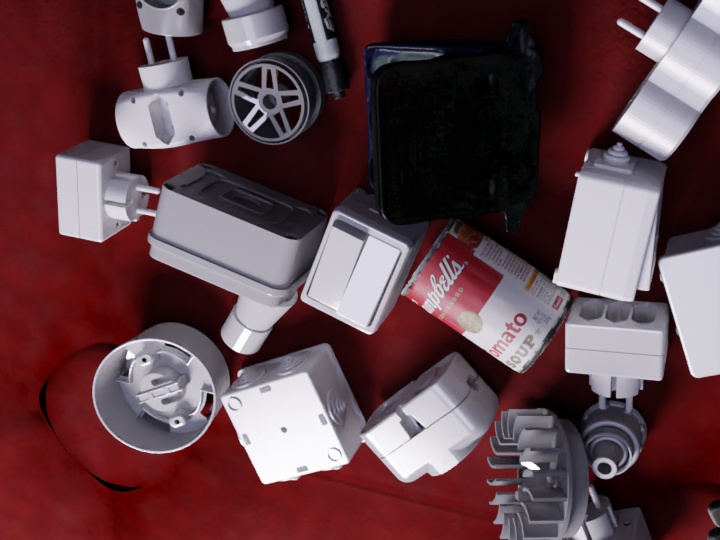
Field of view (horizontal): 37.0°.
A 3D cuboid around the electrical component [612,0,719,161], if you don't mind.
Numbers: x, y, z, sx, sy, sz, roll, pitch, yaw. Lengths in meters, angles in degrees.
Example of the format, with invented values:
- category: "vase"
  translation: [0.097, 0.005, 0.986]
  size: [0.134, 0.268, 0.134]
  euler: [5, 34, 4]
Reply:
- category: "electrical component"
  translation: [0.195, -0.142, 0.659]
  size: [0.074, 0.052, 0.138]
  euler: [33, 118, 4]

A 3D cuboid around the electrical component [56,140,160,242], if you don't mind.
- category: "electrical component"
  translation: [-0.190, -0.059, 0.835]
  size: [0.077, 0.047, 0.065]
  euler: [11, 115, 15]

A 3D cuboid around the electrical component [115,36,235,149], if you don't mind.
- category: "electrical component"
  translation: [-0.140, -0.132, 0.789]
  size: [0.077, 0.043, 0.079]
  euler: [-4, 109, 22]

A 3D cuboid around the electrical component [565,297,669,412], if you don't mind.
- category: "electrical component"
  translation: [0.180, 0.064, 0.752]
  size: [0.066, 0.047, 0.076]
  euler: [4, 112, 19]

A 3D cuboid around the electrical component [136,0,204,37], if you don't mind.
- category: "electrical component"
  translation: [-0.148, -0.210, 0.759]
  size: [0.079, 0.044, 0.077]
  euler: [13, 115, 15]

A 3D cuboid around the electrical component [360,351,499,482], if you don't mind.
- category: "electrical component"
  translation: [0.056, 0.115, 0.814]
  size: [0.095, 0.053, 0.059]
  euler: [-40, 94, 28]

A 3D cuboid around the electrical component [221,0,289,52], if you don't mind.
- category: "electrical component"
  translation: [-0.076, -0.183, 0.744]
  size: [0.045, 0.045, 0.055]
  euler: [-7, 109, 22]

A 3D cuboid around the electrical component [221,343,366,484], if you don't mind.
- category: "electrical component"
  translation: [-0.052, 0.116, 0.857]
  size: [0.100, 0.048, 0.099]
  euler: [-19, 103, 25]

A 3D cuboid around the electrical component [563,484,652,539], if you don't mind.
- category: "electrical component"
  translation: [0.176, 0.195, 0.807]
  size: [0.066, 0.047, 0.076]
  euler: [-16, 105, 25]

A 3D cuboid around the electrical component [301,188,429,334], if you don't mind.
- category: "electrical component"
  translation: [0.000, 0.000, 0.783]
  size: [0.062, 0.061, 0.096]
  euler: [26, 118, 8]

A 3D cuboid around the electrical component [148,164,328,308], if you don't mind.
- category: "electrical component"
  translation: [-0.090, -0.026, 0.795]
  size: [0.113, 0.078, 0.057]
  euler: [22, 114, 10]

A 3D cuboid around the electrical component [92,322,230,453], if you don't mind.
- category: "electrical component"
  translation: [-0.159, 0.094, 0.877]
  size: [0.099, 0.064, 0.099]
  euler: [7, 114, 17]

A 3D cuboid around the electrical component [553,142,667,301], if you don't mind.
- category: "electrical component"
  translation: [0.170, -0.036, 0.706]
  size: [0.061, 0.061, 0.096]
  euler: [14, 115, 14]

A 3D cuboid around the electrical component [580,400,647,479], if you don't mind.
- category: "electrical component"
  translation: [0.179, 0.126, 0.769]
  size: [0.048, 0.062, 0.048]
  euler: [7, 113, 17]

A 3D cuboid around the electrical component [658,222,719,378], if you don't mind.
- category: "electrical component"
  translation: [0.252, 0.015, 0.704]
  size: [0.100, 0.048, 0.099]
  euler: [-14, 106, 24]

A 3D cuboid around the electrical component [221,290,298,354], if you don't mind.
- category: "electrical component"
  translation: [-0.082, 0.034, 0.839]
  size: [0.044, 0.044, 0.065]
  euler: [35, 124, 3]
